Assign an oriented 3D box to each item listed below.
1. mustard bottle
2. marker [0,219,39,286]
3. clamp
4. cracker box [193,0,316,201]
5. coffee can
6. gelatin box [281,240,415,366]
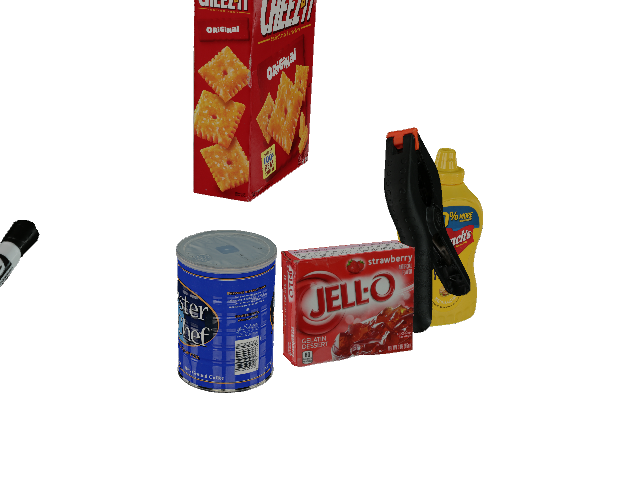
[{"bbox_3d":[0.128,-0.005,1.154,0.096,0.192,0.058,-4,19,-21],"label":"mustard bottle"},{"bbox_3d":[-0.205,0.025,0.655,0.020,0.020,0.121,0,36,17],"label":"marker"},{"bbox_3d":[0.084,-0.007,0.918,0.039,0.171,0.120,-13,17,24],"label":"clamp"},{"bbox_3d":[-0.062,-0.164,1.065,0.072,0.214,0.164,11,21,18],"label":"cracker box"},{"bbox_3d":[-0.098,0.072,1.108,0.103,0.140,0.103,2,22,-1],"label":"coffee can"},{"bbox_3d":[0.019,0.041,0.715,0.089,0.073,0.030,-5,14,-22],"label":"gelatin box"}]
